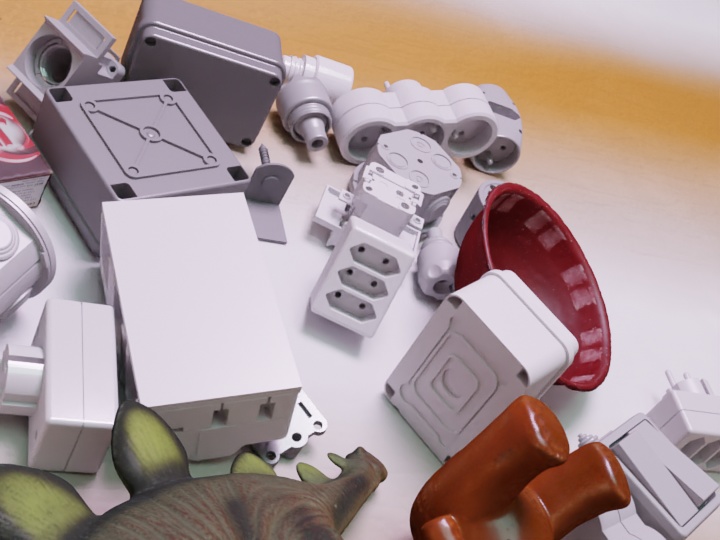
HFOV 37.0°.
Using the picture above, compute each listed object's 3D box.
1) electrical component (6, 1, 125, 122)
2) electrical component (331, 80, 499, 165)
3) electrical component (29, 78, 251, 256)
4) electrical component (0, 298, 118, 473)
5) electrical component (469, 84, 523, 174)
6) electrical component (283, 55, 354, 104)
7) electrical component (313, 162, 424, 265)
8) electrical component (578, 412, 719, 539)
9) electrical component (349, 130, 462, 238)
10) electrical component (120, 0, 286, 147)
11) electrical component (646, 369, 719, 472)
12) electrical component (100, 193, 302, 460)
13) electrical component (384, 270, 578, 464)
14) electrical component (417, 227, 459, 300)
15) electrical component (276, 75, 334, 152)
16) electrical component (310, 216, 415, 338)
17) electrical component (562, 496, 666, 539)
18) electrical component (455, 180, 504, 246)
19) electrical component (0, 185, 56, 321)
[{"bbox_3d":[-0.201,-0.140,0.748,0.042,0.081,0.064,44,12,12],"label":"electrical component"},{"bbox_3d":[0.041,-0.133,0.900,0.138,0.052,0.073,-6,51,-18],"label":"electrical component"},{"bbox_3d":[-0.149,-0.072,0.726,0.109,0.056,0.108,-14,58,-42],"label":"electrical component"},{"bbox_3d":[-0.174,0.060,0.581,0.076,0.047,0.083,9,45,-25],"label":"electrical component"},{"bbox_3d":[0.101,-0.132,0.964,0.079,0.043,0.077,16,42,-19],"label":"electrical component"},{"bbox_3d":[-0.042,-0.160,0.900,0.078,0.040,0.040,16,42,-20],"label":"electrical component"},{"bbox_3d":[0.011,-0.041,0.795,0.081,0.063,0.042,26,39,-8],"label":"electrical component"},{"bbox_3d":[0.186,0.142,0.724,0.062,0.061,0.096,-21,63,-45],"label":"electrical component"},{"bbox_3d":[0.036,-0.068,0.849,0.080,0.051,0.080,18,42,-17],"label":"electrical component"},{"bbox_3d":[-0.120,-0.148,0.807,0.113,0.078,0.057,15,40,-21],"label":"electrical component"},{"bbox_3d":[0.254,0.107,0.816,0.083,0.047,0.075,10,45,-26],"label":"electrical component"},{"bbox_3d":[-0.099,0.031,0.639,0.089,0.061,0.150,-6,51,-19],"label":"electrical component"},{"bbox_3d":[0.077,0.063,0.692,0.057,0.113,0.078,-24,65,-43],"label":"electrical component"},{"bbox_3d":[0.060,-0.008,0.816,0.035,0.035,0.061,17,40,-19],"label":"electrical component"},{"bbox_3d":[-0.042,-0.122,0.859,0.043,0.043,0.062,4,49,-30],"label":"electrical component"},{"bbox_3d":[0.000,0.000,0.751,0.047,0.065,0.076,26,11,-9],"label":"electrical component"},{"bbox_3d":[0.155,0.192,0.660,0.074,0.052,0.138,-12,56,-41],"label":"electrical component"},{"bbox_3d":[0.109,-0.037,0.868,0.055,0.047,0.055,18,41,-17],"label":"electrical component"},{"bbox_3d":[-0.215,-0.008,0.599,0.080,0.080,0.051,34,45,2],"label":"electrical component"}]
